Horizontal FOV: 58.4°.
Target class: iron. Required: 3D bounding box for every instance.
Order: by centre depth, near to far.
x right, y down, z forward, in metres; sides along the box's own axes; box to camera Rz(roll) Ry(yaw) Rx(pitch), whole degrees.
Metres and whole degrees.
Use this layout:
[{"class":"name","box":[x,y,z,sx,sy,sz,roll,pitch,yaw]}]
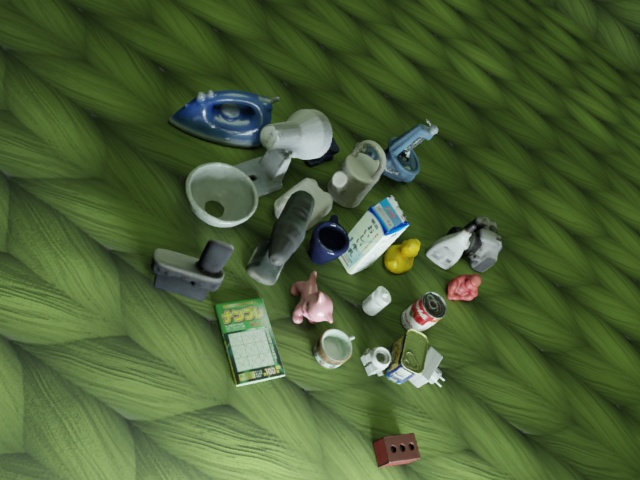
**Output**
[{"class":"iron","box":[-0.228,-0.318,1.405,0.259,0.141,0.118,2,59,-27]}]

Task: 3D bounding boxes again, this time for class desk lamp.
[{"class":"desk lamp","box":[-0.093,-0.208,1.356,0.204,0.213,0.118,-26,74,-37]}]

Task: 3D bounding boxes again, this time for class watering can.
[{"class":"watering can","box":[0.098,-0.169,1.444,0.101,0.193,0.173,35,50,-3]}]

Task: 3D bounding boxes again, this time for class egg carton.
[{"class":"egg carton","box":[-0.039,-0.084,1.397,0.107,0.069,0.150,43,50,4]}]

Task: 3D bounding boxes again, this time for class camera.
[{"class":"camera","box":[0.421,-0.006,1.569,0.137,0.100,0.143,19,52,-15]}]

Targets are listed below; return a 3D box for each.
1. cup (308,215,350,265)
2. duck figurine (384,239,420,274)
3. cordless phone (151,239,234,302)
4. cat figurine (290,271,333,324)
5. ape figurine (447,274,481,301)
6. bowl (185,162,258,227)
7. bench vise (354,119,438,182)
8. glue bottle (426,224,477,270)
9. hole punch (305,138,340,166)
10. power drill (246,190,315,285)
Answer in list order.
[{"class":"cup","box":[0.012,0.005,1.349,0.092,0.094,0.118,20,52,-15]},{"class":"duck figurine","box":[0.214,0.033,1.443,0.077,0.086,0.105,48,50,8]},{"class":"cordless phone","box":[-0.250,0.034,1.133,0.148,0.185,0.094,16,53,-18]},{"class":"cat figurine","box":[-0.012,0.129,1.240,0.067,0.117,0.127,7,57,-24]},{"class":"ape figurine","box":[0.377,0.116,1.471,0.078,0.092,0.076,39,50,0]},{"class":"bowl","box":[-0.229,-0.090,1.298,0.168,0.074,0.167,14,54,-20]},{"class":"bench vise","box":[0.205,-0.233,1.526,0.208,0.219,0.121,-9,64,-32]},{"class":"glue bottle","box":[0.348,0.009,1.473,0.078,0.173,0.037,37,50,-1]},{"class":"hole punch","box":[-0.004,-0.268,1.524,0.101,0.091,0.108,-24,72,-37]},{"class":"power drill","box":[-0.084,0.007,1.223,0.076,0.208,0.230,28,51,-8]}]
